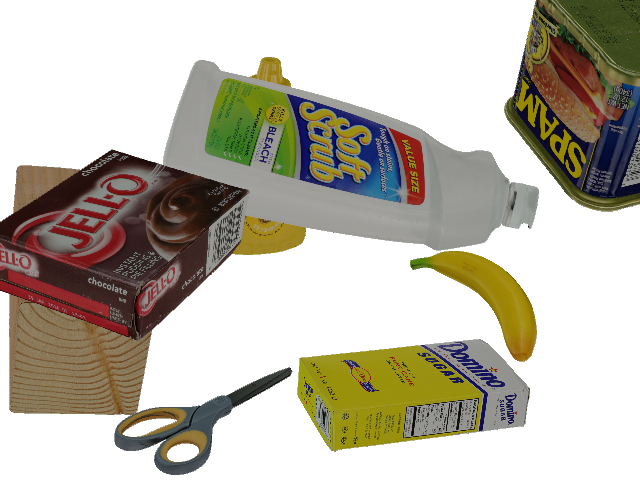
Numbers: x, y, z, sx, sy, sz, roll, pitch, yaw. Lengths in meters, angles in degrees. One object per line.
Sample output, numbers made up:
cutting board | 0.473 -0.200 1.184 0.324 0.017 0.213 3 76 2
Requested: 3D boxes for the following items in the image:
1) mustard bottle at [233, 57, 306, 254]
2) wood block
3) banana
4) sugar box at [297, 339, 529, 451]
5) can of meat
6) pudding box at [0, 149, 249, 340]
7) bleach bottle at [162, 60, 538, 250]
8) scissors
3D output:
mustard bottle | -0.055 -0.082 1.025 0.096 0.192 0.058 -4 29 -20
wood block | -0.185 0.031 0.802 0.090 0.091 0.206 4 28 -19
banana | 0.175 0.058 1.115 0.069 0.037 0.198 -36 39 -10
sugar box | 0.078 0.128 0.907 0.176 0.048 0.093 -7 25 -17
can of meat | 0.145 -0.081 0.556 0.057 0.084 0.102 -13 47 -17
pudding box | -0.102 -0.002 0.553 0.090 0.039 0.113 18 31 18
bleach bottle | 0.025 -0.053 0.740 0.251 0.102 0.068 11 -28 5
scissors | -0.090 0.167 0.990 0.201 0.016 0.096 -11 33 -30
